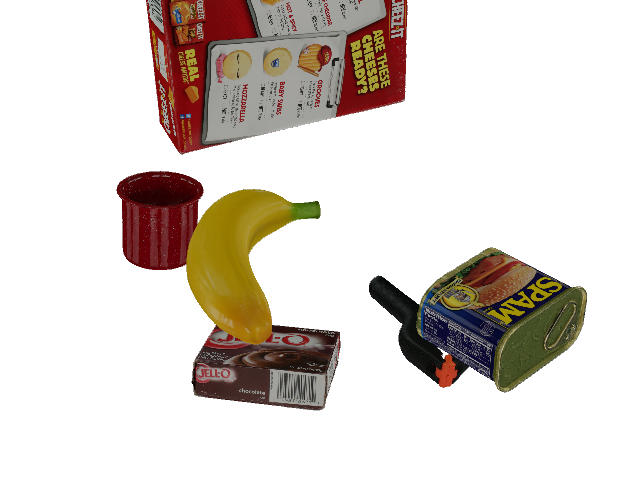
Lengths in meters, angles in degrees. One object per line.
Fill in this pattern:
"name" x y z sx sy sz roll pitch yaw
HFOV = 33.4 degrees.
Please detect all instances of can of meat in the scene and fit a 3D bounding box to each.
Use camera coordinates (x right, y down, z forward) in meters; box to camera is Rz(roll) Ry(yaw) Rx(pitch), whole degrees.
"can of meat" 0.135 0.056 0.803 0.101 0.057 0.084 -28 41 -33

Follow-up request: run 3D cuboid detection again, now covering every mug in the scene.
"mug" -0.181 -0.026 1.175 0.093 0.081 0.117 -11 31 -28

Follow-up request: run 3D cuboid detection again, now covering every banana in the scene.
"banana" -0.047 0.006 0.651 0.070 0.037 0.197 0 24 9

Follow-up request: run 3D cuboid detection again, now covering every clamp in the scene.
"clamp" 0.125 0.085 1.078 0.120 0.039 0.171 -7 34 -9

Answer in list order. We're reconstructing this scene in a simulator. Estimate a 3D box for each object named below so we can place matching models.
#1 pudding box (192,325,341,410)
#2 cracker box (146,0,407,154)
"pudding box" -0.044 0.104 0.910 0.113 0.039 0.090 7 20 6
"cracker box" -0.036 -0.179 0.900 0.213 0.164 0.072 -16 39 -18
